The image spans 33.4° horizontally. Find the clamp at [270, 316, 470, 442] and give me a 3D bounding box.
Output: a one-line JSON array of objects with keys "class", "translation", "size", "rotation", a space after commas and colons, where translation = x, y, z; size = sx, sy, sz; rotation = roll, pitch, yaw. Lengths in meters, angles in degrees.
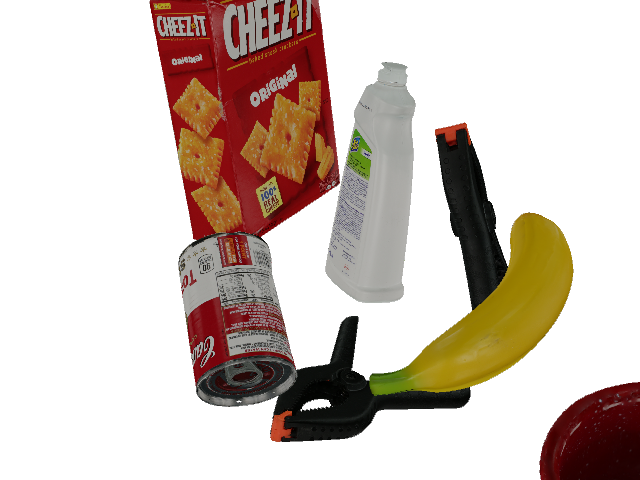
[{"class": "clamp", "translation": [0.037, 0.148, 1.038], "size": [0.165, 0.036, 0.209], "rotation": [25, 31, 28]}]

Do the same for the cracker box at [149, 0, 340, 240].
[{"class": "cracker box", "translation": [-0.058, -0.124, 0.950], "size": [0.072, 0.214, 0.163], "rotation": [7, 25, 32]}]

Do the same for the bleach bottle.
[{"class": "bleach bottle", "translation": [0.064, -0.065, 1.161], "size": [0.068, 0.251, 0.103], "rotation": [-2, 23, -29]}]

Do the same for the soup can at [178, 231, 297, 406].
[{"class": "soup can", "translation": [-0.058, 0.053, 0.731], "size": [0.068, 0.102, 0.068], "rotation": [-10, -31, -6]}]

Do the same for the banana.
[{"class": "banana", "translation": [0.105, 0.031, 0.606], "size": [0.070, 0.037, 0.197], "rotation": [15, 34, 31]}]

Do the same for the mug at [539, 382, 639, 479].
[{"class": "mug", "translation": [0.131, 0.111, 0.369], "size": [0.117, 0.081, 0.093], "rotation": [5, 37, 8]}]

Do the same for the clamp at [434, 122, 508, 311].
[{"class": "clamp", "translation": [0.129, -0.009, 0.891], "size": [0.039, 0.171, 0.120], "rotation": [-17, 19, 12]}]
